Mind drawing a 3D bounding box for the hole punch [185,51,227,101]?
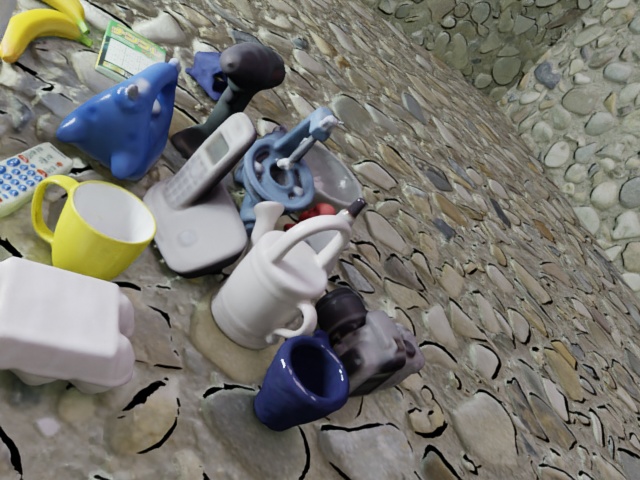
[{"bbox_3d":[-0.182,-0.326,1.087,0.101,0.091,0.109,48,29,8],"label":"hole punch"}]

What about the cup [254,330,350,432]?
[{"bbox_3d":[-0.027,0.159,0.639,0.092,0.094,0.118,36,30,-13],"label":"cup"}]

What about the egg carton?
[{"bbox_3d":[-0.238,0.079,0.508,0.151,0.069,0.107,21,36,-35],"label":"egg carton"}]

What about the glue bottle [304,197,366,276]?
[{"bbox_3d":[0.007,0.003,0.806,0.037,0.173,0.078,-2,52,-52],"label":"glue bottle"}]

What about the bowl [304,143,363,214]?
[{"bbox_3d":[-0.008,-0.099,1.023,0.168,0.074,0.167,31,31,-21],"label":"bowl"}]

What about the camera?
[{"bbox_3d":[0.064,0.130,0.784,0.144,0.100,0.136,7,45,-47],"label":"camera"}]

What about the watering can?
[{"bbox_3d":[-0.044,0.031,0.685,0.172,0.193,0.101,50,30,13],"label":"watering can"}]

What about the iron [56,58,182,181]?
[{"bbox_3d":[-0.241,-0.191,0.784,0.119,0.141,0.258,35,30,-14],"label":"iron"}]

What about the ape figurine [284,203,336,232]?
[{"bbox_3d":[-0.010,-0.022,0.902,0.076,0.092,0.078,46,29,5],"label":"ape figurine"}]

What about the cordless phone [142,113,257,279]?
[{"bbox_3d":[-0.128,-0.054,0.700,0.094,0.184,0.147,2,49,-50],"label":"cordless phone"}]

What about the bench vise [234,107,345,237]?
[{"bbox_3d":[-0.058,-0.134,0.857,0.122,0.219,0.207,17,38,-38],"label":"bench vise"}]

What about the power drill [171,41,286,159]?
[{"bbox_3d":[-0.136,-0.214,0.876,0.076,0.208,0.230,41,29,-4],"label":"power drill"}]
